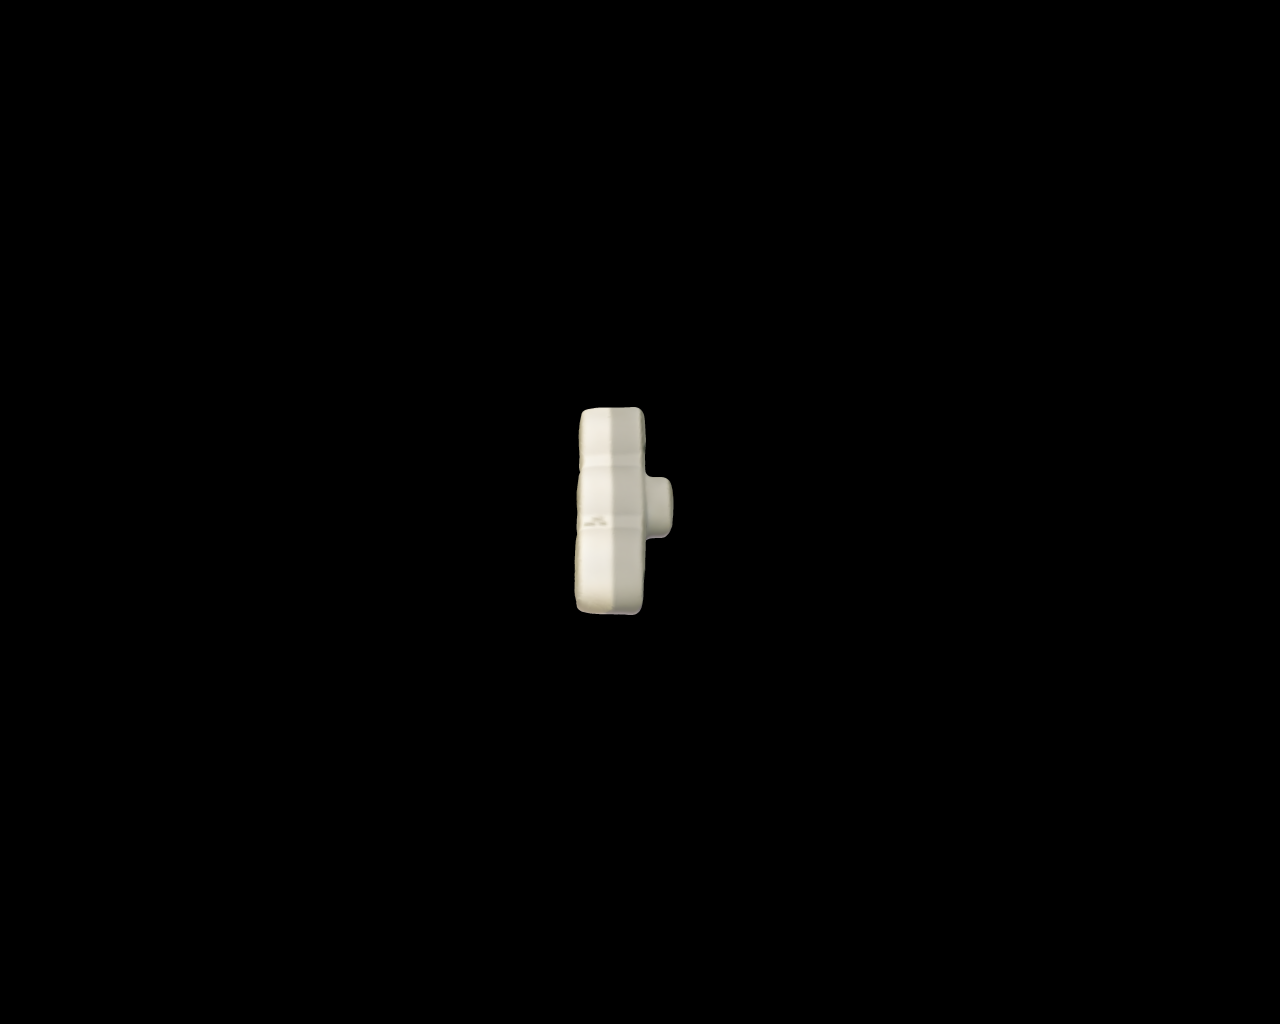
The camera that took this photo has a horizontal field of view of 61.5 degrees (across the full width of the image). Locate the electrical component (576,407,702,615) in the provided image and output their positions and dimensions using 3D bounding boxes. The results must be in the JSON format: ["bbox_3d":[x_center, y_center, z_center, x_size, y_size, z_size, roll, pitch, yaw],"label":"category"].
[{"bbox_3d":[0.001,-0.003,0.650,0.074,0.138,0.052,0,-32,0],"label":"electrical component"}]
